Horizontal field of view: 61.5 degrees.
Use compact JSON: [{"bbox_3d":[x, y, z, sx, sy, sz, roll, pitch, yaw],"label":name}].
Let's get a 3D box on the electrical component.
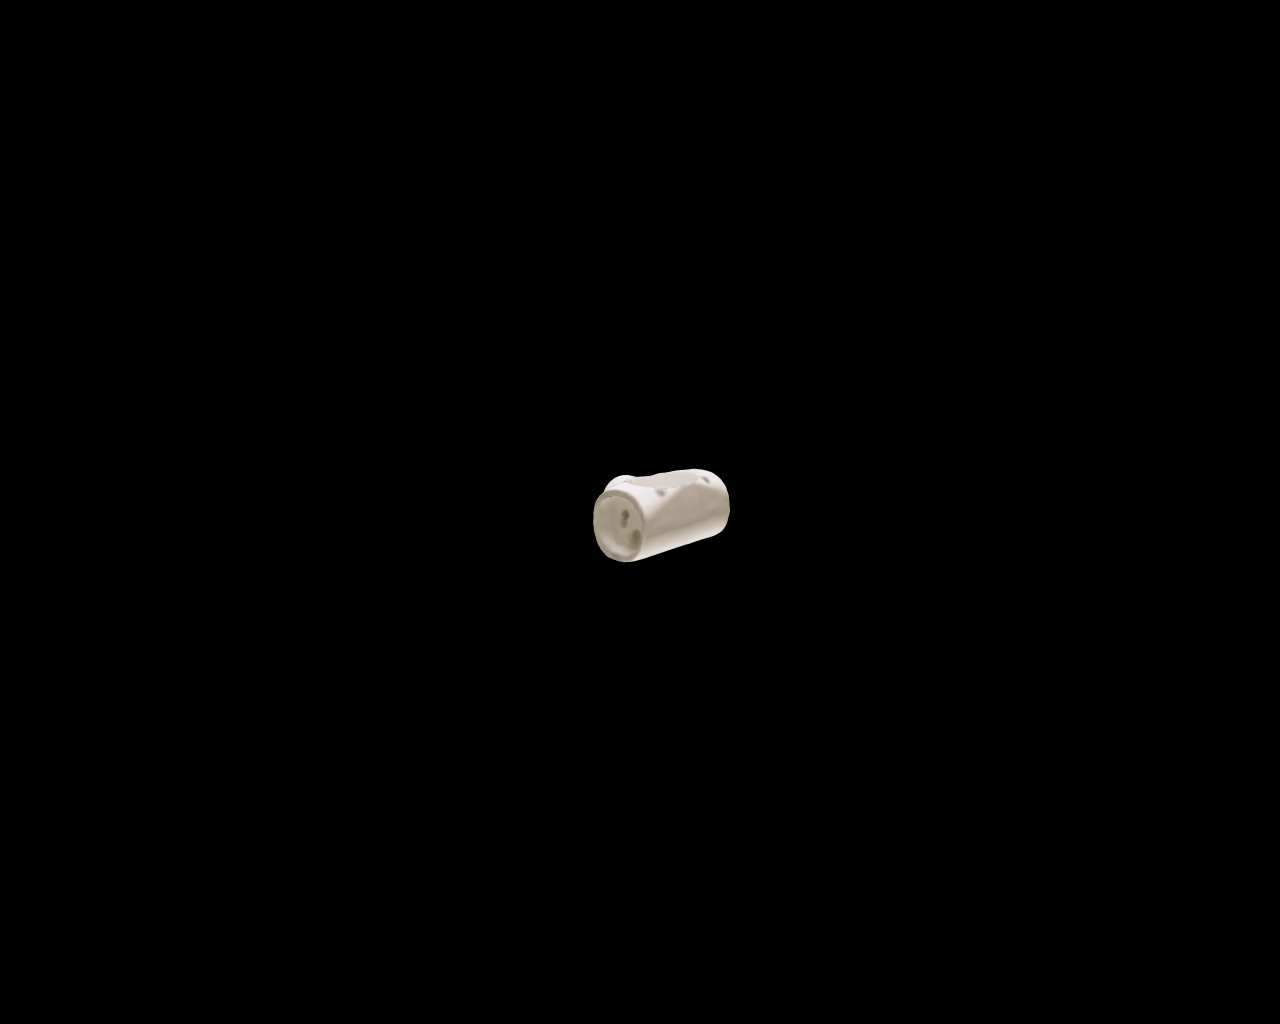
[{"bbox_3d":[0.001,-0.003,0.650,0.079,0.044,0.077,14,20,42],"label":"electrical component"}]
